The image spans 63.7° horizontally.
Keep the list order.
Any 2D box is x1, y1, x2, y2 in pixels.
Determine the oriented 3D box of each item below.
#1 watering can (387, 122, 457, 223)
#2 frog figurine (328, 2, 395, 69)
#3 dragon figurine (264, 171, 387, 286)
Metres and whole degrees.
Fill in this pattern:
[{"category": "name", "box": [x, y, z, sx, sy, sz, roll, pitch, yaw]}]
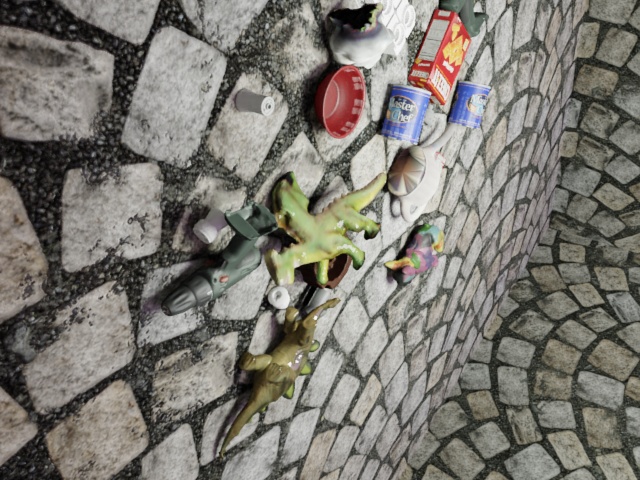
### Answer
[{"category": "watering can", "box": [0.309, -0.223, 1.547, 0.223, 0.105, 0.348, 22, 89, -58]}, {"category": "frog figurine", "box": [0.093, -0.419, 1.119, 0.137, 0.125, 0.156, -27, 148, -3]}, {"category": "dragon figurine", "box": [0.003, -0.058, 1.144, 0.240, 0.121, 0.419, 40, 57, -26]}]
